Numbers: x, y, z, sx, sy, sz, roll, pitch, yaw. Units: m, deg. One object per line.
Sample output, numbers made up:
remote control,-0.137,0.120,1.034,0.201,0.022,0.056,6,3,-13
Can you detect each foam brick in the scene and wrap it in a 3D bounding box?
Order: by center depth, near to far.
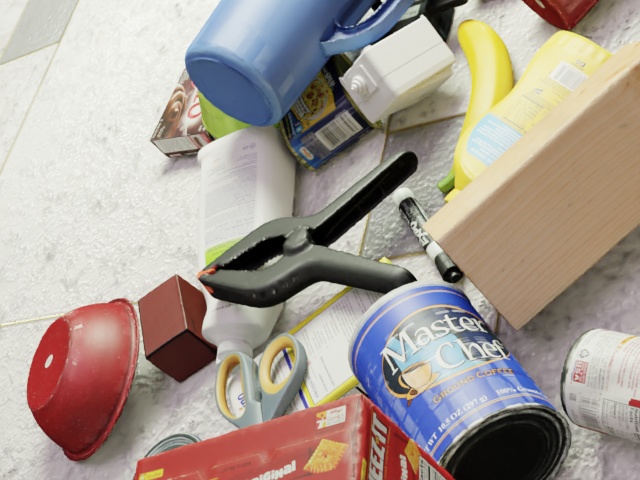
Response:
foam brick,-0.133,0.082,0.999,0.051,0.053,0.078,-35,40,15

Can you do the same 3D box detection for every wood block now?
wood block,0.183,-0.042,0.773,0.206,0.091,0.090,-42,6,5

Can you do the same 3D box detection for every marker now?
marker,0.091,-0.004,0.901,0.020,0.020,0.121,-38,40,9

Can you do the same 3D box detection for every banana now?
banana,0.141,-0.134,0.952,0.070,0.037,0.197,-13,50,35

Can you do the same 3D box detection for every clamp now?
clamp,-0.006,0.001,0.900,0.210,0.036,0.164,-14,38,26

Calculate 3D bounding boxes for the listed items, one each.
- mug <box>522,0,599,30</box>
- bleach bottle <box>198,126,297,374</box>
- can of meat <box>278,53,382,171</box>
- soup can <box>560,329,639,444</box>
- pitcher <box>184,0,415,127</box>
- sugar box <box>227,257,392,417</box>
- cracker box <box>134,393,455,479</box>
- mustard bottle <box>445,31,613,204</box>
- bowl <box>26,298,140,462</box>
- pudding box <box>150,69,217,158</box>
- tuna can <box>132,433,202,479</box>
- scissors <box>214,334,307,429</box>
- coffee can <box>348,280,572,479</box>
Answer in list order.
mug,0.216,-0.241,0.948,0.081,0.093,0.117,-48,8,5
bleach bottle,-0.077,0.011,1.004,0.103,0.068,0.251,-21,48,30
can of meat,0.005,-0.128,1.052,0.084,0.057,0.102,-34,41,17
soup can,0.212,0.097,0.671,0.102,0.068,0.068,10,64,46
pitcher,-0.013,-0.226,1.015,0.242,0.145,0.149,-57,17,-21
sugar box,0.010,0.103,0.863,0.176,0.048,0.093,-40,39,13
cracker box,0.011,0.193,0.651,0.164,0.213,0.072,-21,43,27
mustard bottle,0.166,-0.074,0.860,0.191,0.058,0.096,-47,57,0
bowl,-0.233,0.124,1.011,0.162,0.055,0.162,-36,43,42
pudding box,-0.131,-0.149,1.202,0.090,0.039,0.113,-4,56,38
tuna can,-0.118,0.206,0.896,0.086,0.033,0.086,-24,45,25
scissors,-0.033,0.149,0.816,0.096,0.016,0.202,-41,40,11
coffee can,0.092,0.109,0.739,0.103,0.102,0.140,-41,40,6
